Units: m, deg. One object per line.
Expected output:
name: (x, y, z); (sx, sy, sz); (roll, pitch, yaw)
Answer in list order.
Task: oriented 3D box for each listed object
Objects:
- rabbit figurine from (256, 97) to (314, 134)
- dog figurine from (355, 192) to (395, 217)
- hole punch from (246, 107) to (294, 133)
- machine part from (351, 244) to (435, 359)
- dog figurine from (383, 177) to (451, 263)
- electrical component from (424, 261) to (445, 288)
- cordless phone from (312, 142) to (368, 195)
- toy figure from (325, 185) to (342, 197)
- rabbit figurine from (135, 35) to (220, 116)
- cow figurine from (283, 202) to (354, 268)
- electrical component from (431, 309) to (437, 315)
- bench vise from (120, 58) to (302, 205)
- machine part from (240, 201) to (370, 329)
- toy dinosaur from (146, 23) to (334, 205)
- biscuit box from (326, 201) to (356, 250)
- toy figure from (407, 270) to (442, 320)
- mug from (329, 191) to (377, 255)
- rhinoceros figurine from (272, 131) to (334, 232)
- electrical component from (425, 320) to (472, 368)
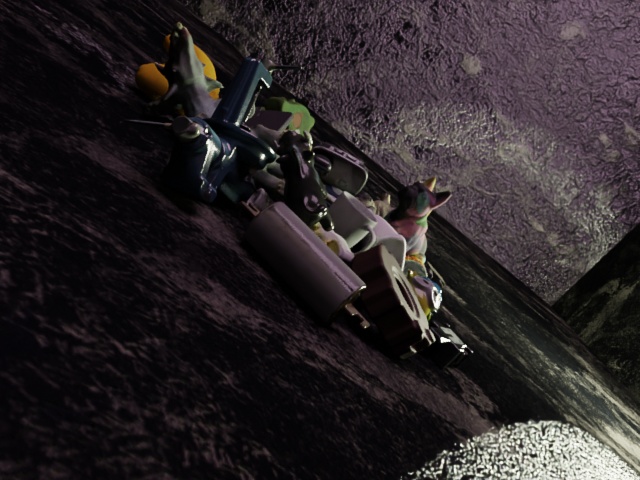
rabbit figurine: (-0.111, -0.300, 1.315); (0.170, 0.121, 0.159); (14, 31, 35)
dog figurine: (0.159, -0.047, 1.330); (0.173, 0.121, 0.190); (20, 12, 25)
hole punch: (-0.115, -0.199, 1.084); (0.116, 0.142, 0.092); (13, -39, 24)
machine part: (0.112, 0.089, 0.825); (0.179, 0.056, 0.179); (54, 15, -23)
dog figurine: (0.221, -0.037, 1.245); (0.191, 0.219, 0.109); (29, 22, -35)
electrical component: (0.268, 0.097, 1.296); (0.078, 0.045, 0.102); (45, 12, -13)
cordless phone: (0.039, -0.157, 1.188); (0.146, 0.088, 0.184); (28, 7, -4)
toy figure: (0.005, -0.108, 1.231); (0.154, 0.058, 0.064); (34, -14, -18)
rabbit figurine: (-0.276, -0.294, 1.020); (0.162, 0.122, 0.173); (50, 27, -4)
cow figurine: (-0.001, -0.005, 0.893); (0.098, 0.068, 0.167); (31, 20, -50)
electrical component: (0.223, 0.130, 1.144); (0.063, 0.021, 0.094); (44, 16, 15)
bench vise: (-0.128, -0.160, 0.750); (0.129, 0.240, 0.223); (18, -11, 28)
machine part: (-0.021, 0.030, 0.729); (0.243, 0.079, 0.079); (44, 15, 14)
toy dinosaur: (-0.144, -0.175, 0.948); (0.404, 0.131, 0.192); (45, -9, -35)
biscuit box: (-0.002, -0.062, 1.069); (0.203, 0.059, 0.062); (48, 16, 27)
toy figure: (0.180, 0.111, 0.990); (0.082, 0.089, 0.180); (29, 4, 12)
mug: (0.045, -0.013, 0.956); (0.110, 0.107, 0.080); (52, 18, 24)
rhinoceros figurine: (-0.032, -0.090, 0.829); (0.112, 0.073, 0.190); (67, 8, -49)
electrical component: (0.206, 0.178, 0.916); (0.075, 0.047, 0.119); (49, 17, 29)
